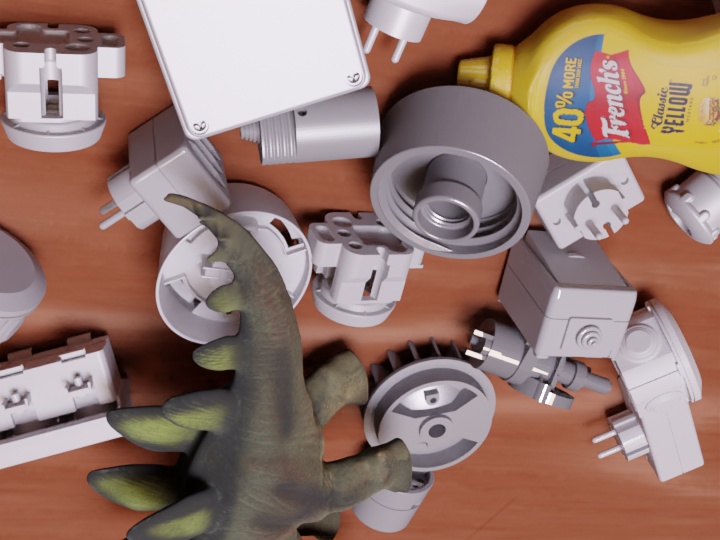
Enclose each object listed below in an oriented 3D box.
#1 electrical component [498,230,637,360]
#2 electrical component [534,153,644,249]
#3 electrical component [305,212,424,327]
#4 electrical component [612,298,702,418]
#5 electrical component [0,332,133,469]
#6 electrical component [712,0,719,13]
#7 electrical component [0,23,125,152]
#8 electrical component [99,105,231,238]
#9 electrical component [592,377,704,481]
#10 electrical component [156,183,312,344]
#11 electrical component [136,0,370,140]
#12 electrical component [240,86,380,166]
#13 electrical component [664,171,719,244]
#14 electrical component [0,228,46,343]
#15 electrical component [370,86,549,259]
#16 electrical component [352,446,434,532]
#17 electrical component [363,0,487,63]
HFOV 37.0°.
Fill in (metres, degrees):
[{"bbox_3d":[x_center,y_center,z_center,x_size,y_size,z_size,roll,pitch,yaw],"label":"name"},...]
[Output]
[{"bbox_3d":[0.142,0.018,0.730,0.062,0.096,0.061,3,117,-16],"label":"electrical component"},{"bbox_3d":[0.151,-0.045,0.703,0.066,0.076,0.047,-31,124,7],"label":"electrical component"},{"bbox_3d":[0.000,0.000,0.707,0.078,0.058,0.057,-1,123,-25],"label":"electrical component"},{"bbox_3d":[0.214,0.065,0.791,0.051,0.080,0.080,-24,125,8],"label":"electrical component"},{"bbox_3d":[-0.217,0.088,0.705,0.121,0.078,0.063,-15,103,-4],"label":"electrical component"},{"bbox_3d":[0.269,-0.174,0.656,0.099,0.064,0.099,-7,124,-10],"label":"electrical component"},{"bbox_3d":[-0.171,-0.101,0.599,0.078,0.058,0.057,-1,120,-14],"label":"electrical component"},{"bbox_3d":[-0.123,-0.050,0.638,0.077,0.065,0.047,-32,123,8],"label":"electrical component"},{"bbox_3d":[0.221,0.127,0.851,0.076,0.047,0.083,-23,125,2],"label":"electrical component"},{"bbox_3d":[-0.080,-0.004,0.680,0.099,0.064,0.099,-6,123,-9],"label":"electrical component"},{"bbox_3d":[-0.062,-0.142,0.594,0.109,0.056,0.108,-18,117,-2],"label":"electrical component"},{"bbox_3d":[-0.032,-0.087,0.651,0.081,0.043,0.043,-6,124,-10],"label":"electrical component"},{"bbox_3d":[0.246,-0.052,0.743,0.062,0.048,0.048,-40,123,5],"label":"electrical component"},{"bbox_3d":[-0.234,0.009,0.642,0.080,0.080,0.051,27,118,-27],"label":"electrical component"},{"bbox_3d":[0.058,-0.052,0.657,0.108,0.060,0.108,11,142,8],"label":"electrical component"},{"bbox_3d":[0.023,0.167,0.824,0.055,0.055,0.047,10,123,-20],"label":"electrical component"},{"bbox_3d":[0.026,-0.158,0.619,0.077,0.043,0.079,14,118,-21],"label":"electrical component"}]
